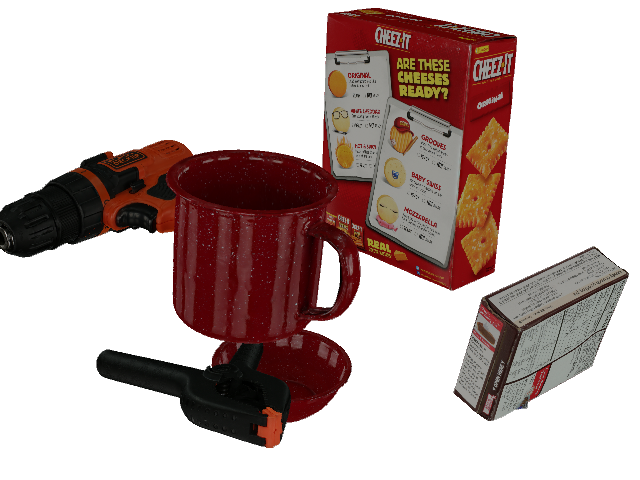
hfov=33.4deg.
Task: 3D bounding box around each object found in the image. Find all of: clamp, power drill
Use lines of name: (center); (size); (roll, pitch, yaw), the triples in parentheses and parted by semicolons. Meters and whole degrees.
clamp: (-0.080, 0.125, 0.935); (0.164, 0.036, 0.210); (-7, 17, -36)
power drill: (-0.112, -0.011, 0.766); (0.188, 0.057, 0.184); (24, 35, 30)

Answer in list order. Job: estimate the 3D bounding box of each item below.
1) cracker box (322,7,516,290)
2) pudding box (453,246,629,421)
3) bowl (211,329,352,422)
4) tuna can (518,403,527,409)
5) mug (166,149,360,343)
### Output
cracker box: (0.081, -0.085, 0.937); (0.071, 0.214, 0.164); (-18, 30, -41)
pudding box: (0.149, 0.063, 0.721); (0.113, 0.090, 0.039); (-22, 47, -34)
bowl: (-0.045, 0.163, 1.240); (0.162, 0.055, 0.162); (2, 25, -1)
tuna can: (0.221, 0.160, 1.274); (0.034, 0.086, 0.086); (-12, -4, 16)
mug: (-0.029, 0.007, 0.583); (0.117, 0.081, 0.093); (18, 27, 27)
